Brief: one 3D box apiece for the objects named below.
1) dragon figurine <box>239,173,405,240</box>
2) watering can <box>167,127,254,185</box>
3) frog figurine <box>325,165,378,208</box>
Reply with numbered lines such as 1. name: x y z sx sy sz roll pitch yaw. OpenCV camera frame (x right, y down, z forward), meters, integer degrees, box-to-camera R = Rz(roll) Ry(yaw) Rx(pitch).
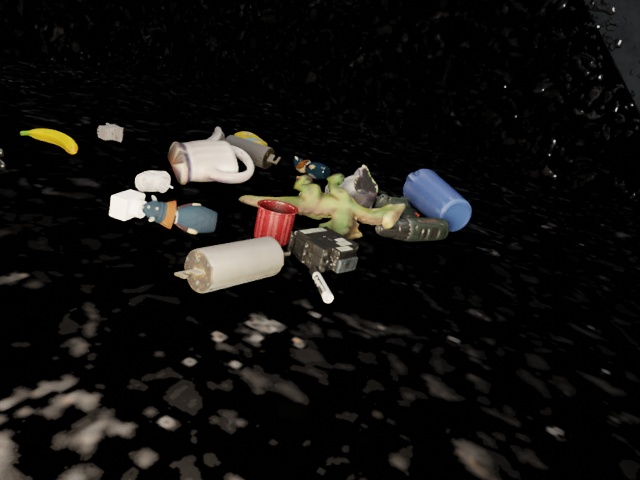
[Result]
1. dragon figurine: 0.004 -0.064 1.277 0.410 0.120 0.247 -6 28 -5
2. watering can: -0.324 -0.244 1.472 0.225 0.102 0.354 -7 35 -28
3. frog figurine: 0.085 -0.132 1.501 0.121 0.141 0.157 30 -41 -30
